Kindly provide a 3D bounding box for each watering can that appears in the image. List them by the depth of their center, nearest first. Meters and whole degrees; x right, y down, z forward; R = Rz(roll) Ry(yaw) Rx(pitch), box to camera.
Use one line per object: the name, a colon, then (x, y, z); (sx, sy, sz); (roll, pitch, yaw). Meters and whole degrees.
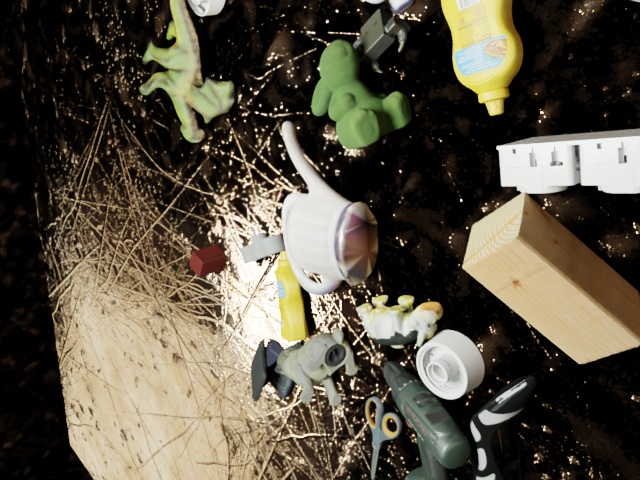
watering can: (0.003, -0.049, 0.981); (0.225, 0.105, 0.343); (11, 111, 43)

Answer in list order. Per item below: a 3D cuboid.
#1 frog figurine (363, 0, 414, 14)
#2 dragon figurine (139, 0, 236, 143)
frog figurine: (0.087, -0.399, 0.745); (0.137, 0.161, 0.122); (-2, 100, 47)
dragon figurine: (-0.289, -0.394, 1.205); (0.243, 0.124, 0.401); (36, 133, 7)
